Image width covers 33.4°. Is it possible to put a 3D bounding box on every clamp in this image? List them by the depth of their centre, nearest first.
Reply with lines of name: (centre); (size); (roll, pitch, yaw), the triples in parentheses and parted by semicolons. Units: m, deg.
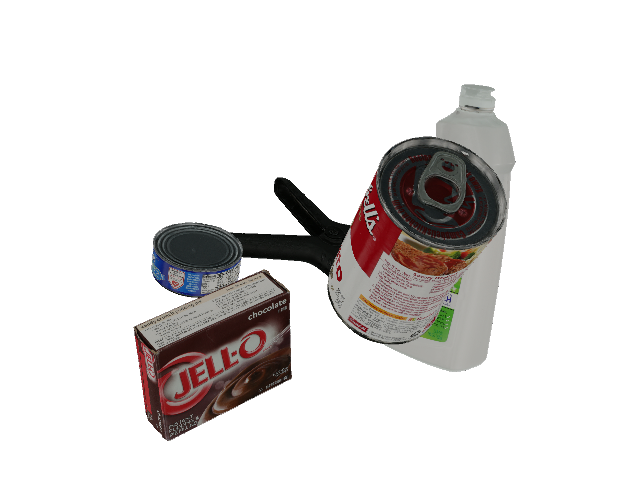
clamp: (0.002, 0.008, 1.173); (0.210, 0.036, 0.164); (27, 36, 16)

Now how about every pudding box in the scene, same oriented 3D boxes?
pudding box: (-0.076, 0.082, 0.774); (0.113, 0.090, 0.039); (-26, 46, -28)

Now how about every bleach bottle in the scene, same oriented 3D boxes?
bleach bottle: (0.118, -0.015, 0.960); (0.103, 0.251, 0.067); (20, 22, 39)

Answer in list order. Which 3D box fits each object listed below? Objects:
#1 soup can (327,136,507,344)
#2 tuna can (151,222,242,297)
soup can: (0.048, 0.003, 0.565); (0.068, 0.068, 0.102); (0, -33, -17)
tuna can: (-0.119, 0.018, 1.023); (0.086, 0.034, 0.086); (8, 30, -5)
